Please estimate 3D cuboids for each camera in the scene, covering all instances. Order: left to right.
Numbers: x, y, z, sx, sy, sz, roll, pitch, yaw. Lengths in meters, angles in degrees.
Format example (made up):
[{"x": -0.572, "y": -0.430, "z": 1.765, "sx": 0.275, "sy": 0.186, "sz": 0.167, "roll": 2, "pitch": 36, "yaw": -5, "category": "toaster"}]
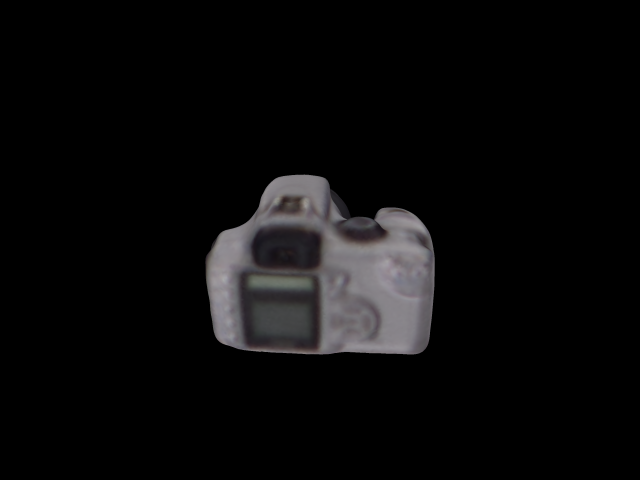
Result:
[{"x": 0.004, "y": 0.001, "z": 0.400, "sx": 0.143, "sy": 0.101, "sz": 0.137, "roll": 2, "pitch": 27, "yaw": 3, "category": "camera"}]
